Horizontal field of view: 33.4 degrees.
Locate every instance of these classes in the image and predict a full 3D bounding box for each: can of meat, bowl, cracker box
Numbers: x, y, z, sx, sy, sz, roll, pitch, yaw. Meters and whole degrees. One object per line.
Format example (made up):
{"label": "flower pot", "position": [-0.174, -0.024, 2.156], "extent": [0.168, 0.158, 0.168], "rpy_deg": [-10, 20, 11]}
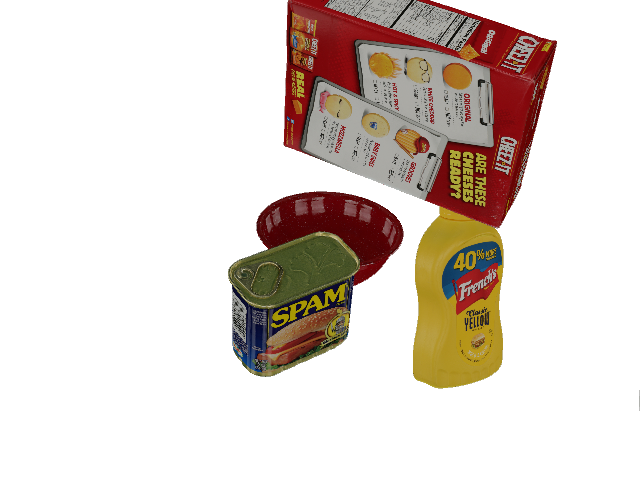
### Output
{"label": "can of meat", "position": [-0.022, 0.052, 0.851], "extent": [0.102, 0.084, 0.057], "rpy_deg": [-21, 47, -26]}
{"label": "bowl", "position": [0.009, 0.007, 1.180], "extent": [0.162, 0.055, 0.162], "rpy_deg": [2, 32, -2]}
{"label": "cracker box", "position": [0.077, -0.122, 0.908], "extent": [0.214, 0.164, 0.072], "rpy_deg": [22, 50, 16]}

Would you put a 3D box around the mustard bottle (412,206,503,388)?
{"label": "mustard bottle", "position": [0.132, 0.037, 1.007], "extent": [0.096, 0.192, 0.058], "rpy_deg": [-11, 17, -34]}

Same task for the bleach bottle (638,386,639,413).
{"label": "bleach bottle", "position": [0.289, 0.062, 0.760], "extent": [0.103, 0.068, 0.250], "rpy_deg": [10, 22, 19]}
